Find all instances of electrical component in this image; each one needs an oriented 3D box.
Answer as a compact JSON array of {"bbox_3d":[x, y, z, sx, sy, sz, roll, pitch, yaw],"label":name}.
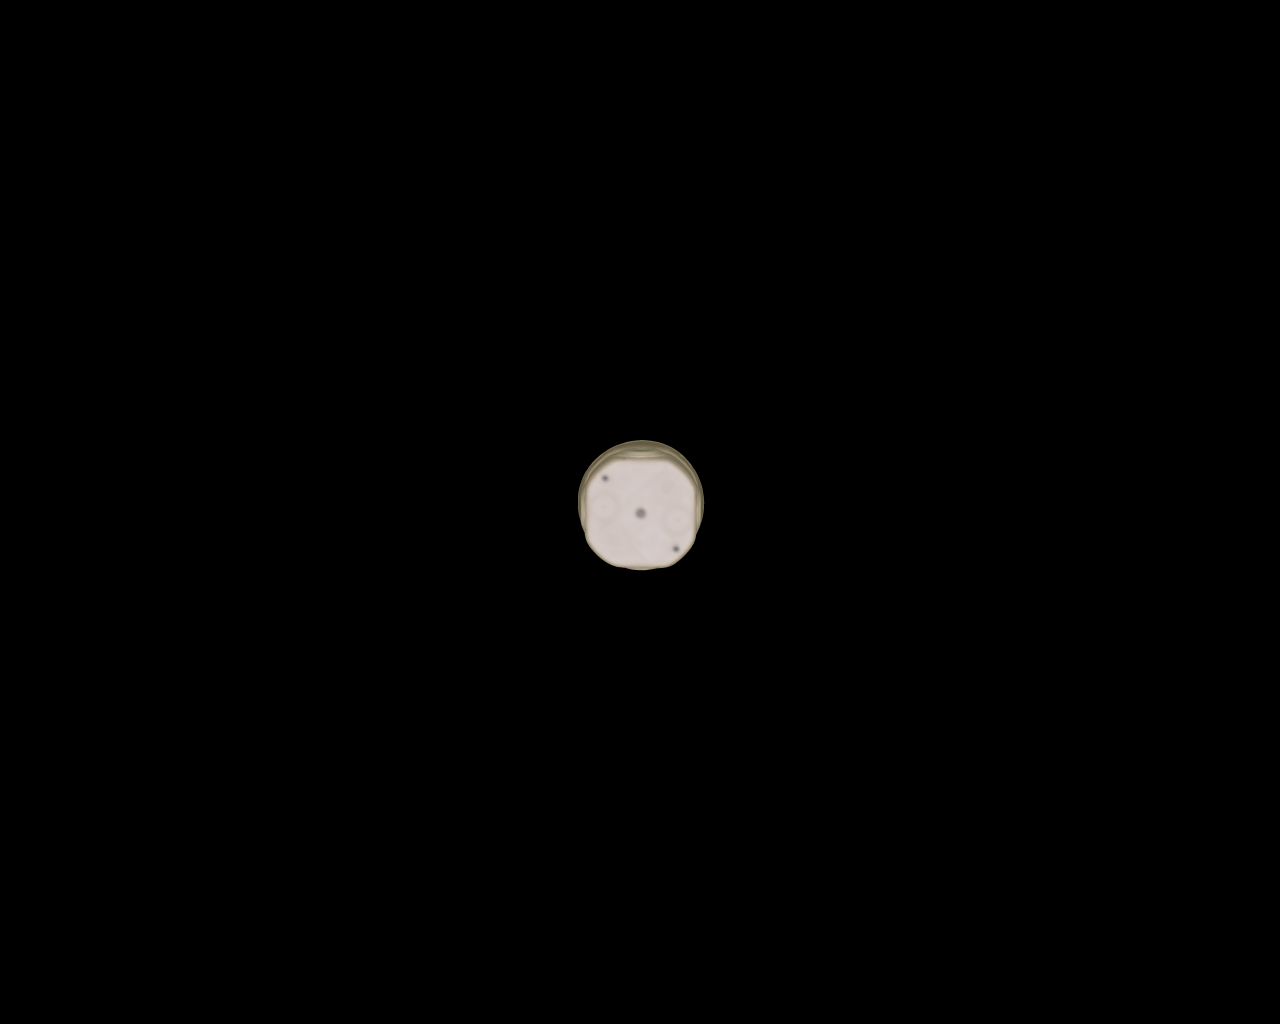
[{"bbox_3d":[0.001,-0.003,0.650,0.080,0.080,0.051,0,9,0],"label":"electrical component"}]
